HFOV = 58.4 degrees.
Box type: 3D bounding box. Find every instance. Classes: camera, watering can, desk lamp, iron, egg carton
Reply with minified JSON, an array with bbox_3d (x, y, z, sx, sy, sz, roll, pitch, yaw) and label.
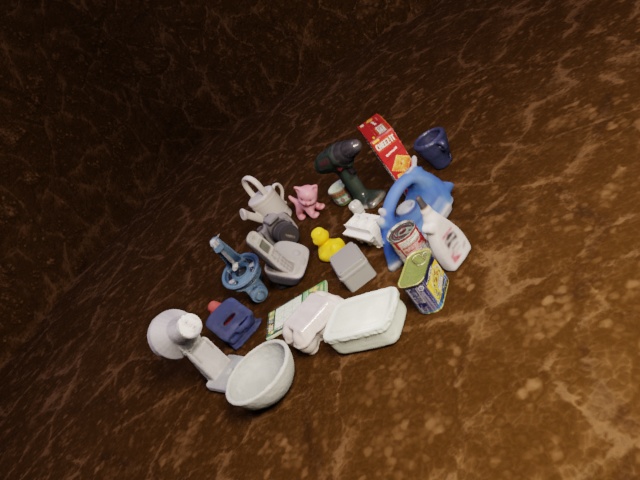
[{"bbox_3d":[-0.130,-0.019,1.731,0.143,0.101,0.136,-44,25,-10],"label":"camera"},{"bbox_3d":[-0.191,-0.129,1.890,0.100,0.194,0.173,-18,32,38],"label":"watering can"},{"bbox_3d":[-0.284,0.251,1.345,0.202,0.214,0.118,-8,39,48],"label":"desk lamp"},{"bbox_3d":[0.195,-0.067,1.312,0.118,0.142,0.259,-2,43,53],"label":"iron"},{"bbox_3d":[-0.012,0.179,1.264,0.150,0.069,0.107,-47,26,-18],"label":"egg carton"}]

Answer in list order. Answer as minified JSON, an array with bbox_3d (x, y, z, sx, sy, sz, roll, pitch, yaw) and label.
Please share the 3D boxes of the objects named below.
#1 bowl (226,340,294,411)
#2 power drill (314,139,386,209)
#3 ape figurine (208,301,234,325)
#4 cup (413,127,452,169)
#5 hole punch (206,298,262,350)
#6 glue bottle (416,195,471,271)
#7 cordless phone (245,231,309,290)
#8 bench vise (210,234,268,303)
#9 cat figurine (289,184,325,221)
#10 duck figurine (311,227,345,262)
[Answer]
[{"bbox_3d":[-0.112,0.295,1.198,0.167,0.075,0.167,-31,26,17],"label":"bowl"},{"bbox_3d":[0.087,-0.184,1.581,0.076,0.209,0.228,-50,27,-23],"label":"power drill"},{"bbox_3d":[-0.268,0.200,1.557,0.076,0.092,0.078,-21,30,35],"label":"ape figurine"},{"bbox_3d":[0.310,-0.231,1.490,0.092,0.095,0.117,-42,25,-6],"label":"cup"},{"bbox_3d":[-0.223,0.212,1.474,0.109,0.091,0.100,-48,26,-19],"label":"hole punch"},{"bbox_3d":[0.235,-0.021,1.138,0.037,0.173,0.078,-2,44,53],"label":"glue bottle"},{"bbox_3d":[-0.117,0.027,1.531,0.094,0.185,0.147,-27,27,25],"label":"cordless phone"},{"bbox_3d":[-0.246,0.070,1.595,0.122,0.220,0.206,-48,26,-19],"label":"bench vise"},{"bbox_3d":[-0.047,-0.127,1.780,0.127,0.118,0.067,-8,39,49],"label":"cat figurine"},{"bbox_3d":[0.014,0.005,1.506,0.077,0.086,0.104,-45,25,-12],"label":"duck figurine"}]
